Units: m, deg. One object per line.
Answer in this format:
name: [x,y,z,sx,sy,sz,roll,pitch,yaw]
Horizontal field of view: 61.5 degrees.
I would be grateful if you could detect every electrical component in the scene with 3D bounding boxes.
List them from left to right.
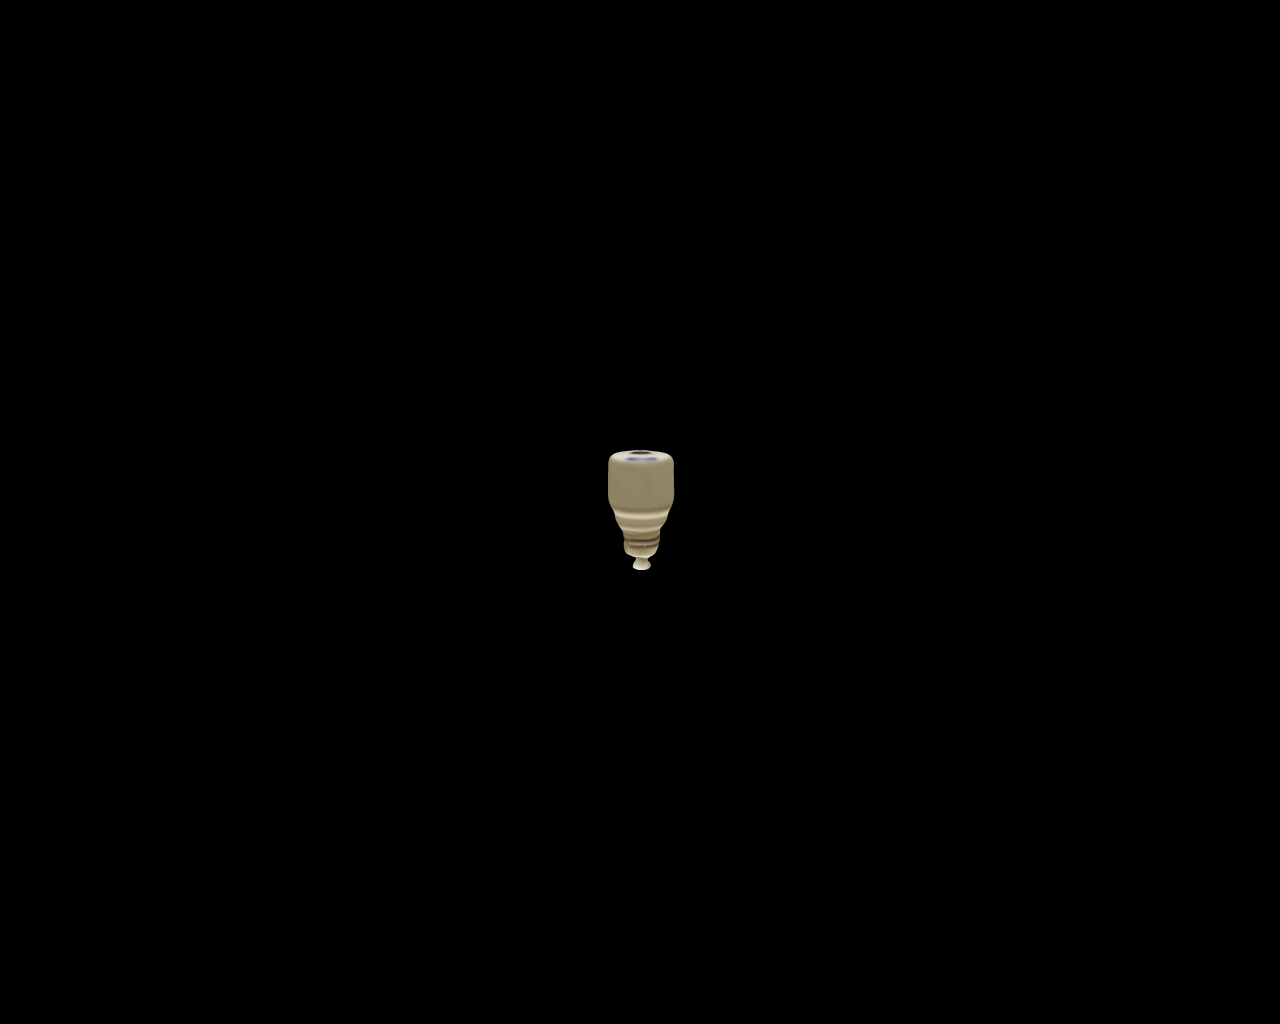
electrical component: [0.001,-0.003,0.650,0.040,0.078,0.040,0,13,0]
